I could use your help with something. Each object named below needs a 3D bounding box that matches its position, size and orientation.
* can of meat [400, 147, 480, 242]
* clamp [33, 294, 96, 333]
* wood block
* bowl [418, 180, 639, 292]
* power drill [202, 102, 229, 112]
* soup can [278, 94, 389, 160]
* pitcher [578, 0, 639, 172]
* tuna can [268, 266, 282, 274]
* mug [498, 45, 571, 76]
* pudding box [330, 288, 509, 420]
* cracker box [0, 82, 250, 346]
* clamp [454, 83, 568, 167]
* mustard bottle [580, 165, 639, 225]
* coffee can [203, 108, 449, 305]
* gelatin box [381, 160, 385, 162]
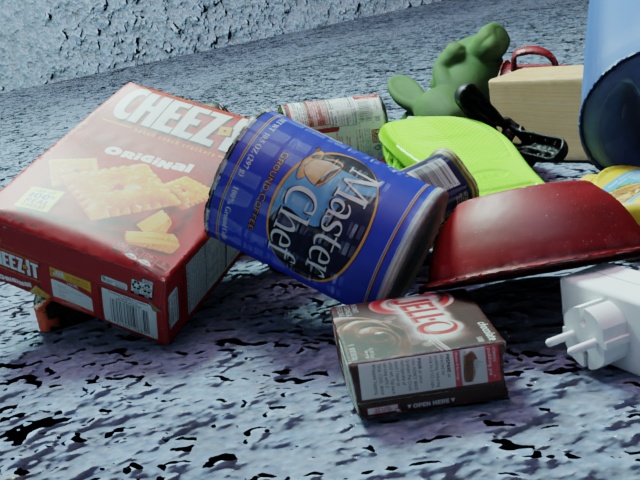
[{"bbox_3d":[0.063,-0.019,0.845,0.083,0.057,0.102,-24,-14,-37],"label":"can of meat"},{"bbox_3d":[-0.152,0.003,0.884,0.165,0.036,0.209,18,48,18],"label":"clamp"},{"bbox_3d":[0.295,-0.137,1.135,0.206,0.091,0.090,4,19,38],"label":"wood block"},{"bbox_3d":[0.142,-0.004,0.719,0.162,0.055,0.162,-9,-6,-1],"label":"bowl"},{"bbox_3d":[-0.171,-0.091,1.162,0.184,0.057,0.187,-38,10,5],"label":"power drill"},{"bbox_3d":[0.013,-0.108,1.068,0.102,0.068,0.068,-8,15,-8],"label":"soup can"},{"bbox_3d":[0.289,-0.149,0.932,0.149,0.145,0.242,-32,23,30],"label":"pitcher"},{"bbox_3d":[-0.006,0.001,0.911,0.086,0.034,0.086,-8,15,2],"label":"tuna can"},{"bbox_3d":[0.257,-0.177,1.263,0.082,0.117,0.093,4,39,23],"label":"mug"},{"bbox_3d":[0.057,0.065,0.642,0.090,0.039,0.113,-9,16,-2],"label":"pudding box"},{"bbox_3d":[-0.137,-0.032,0.839,0.164,0.072,0.213,19,42,16],"label":"cracker box"},{"bbox_3d":[0.195,-0.099,1.074,0.120,0.039,0.171,39,2,17],"label":"clamp"},{"bbox_3d":[0.261,-0.023,0.809,0.096,0.058,0.192,-24,22,-30],"label":"mustard bottle"},{"bbox_3d":[0.005,-0.017,0.745,0.140,0.103,0.102,27,26,12],"label":"coffee can"},{"bbox_3d":[0.054,-0.094,1.187,0.073,0.030,0.089,-9,22,26],"label":"gelatin box"}]
